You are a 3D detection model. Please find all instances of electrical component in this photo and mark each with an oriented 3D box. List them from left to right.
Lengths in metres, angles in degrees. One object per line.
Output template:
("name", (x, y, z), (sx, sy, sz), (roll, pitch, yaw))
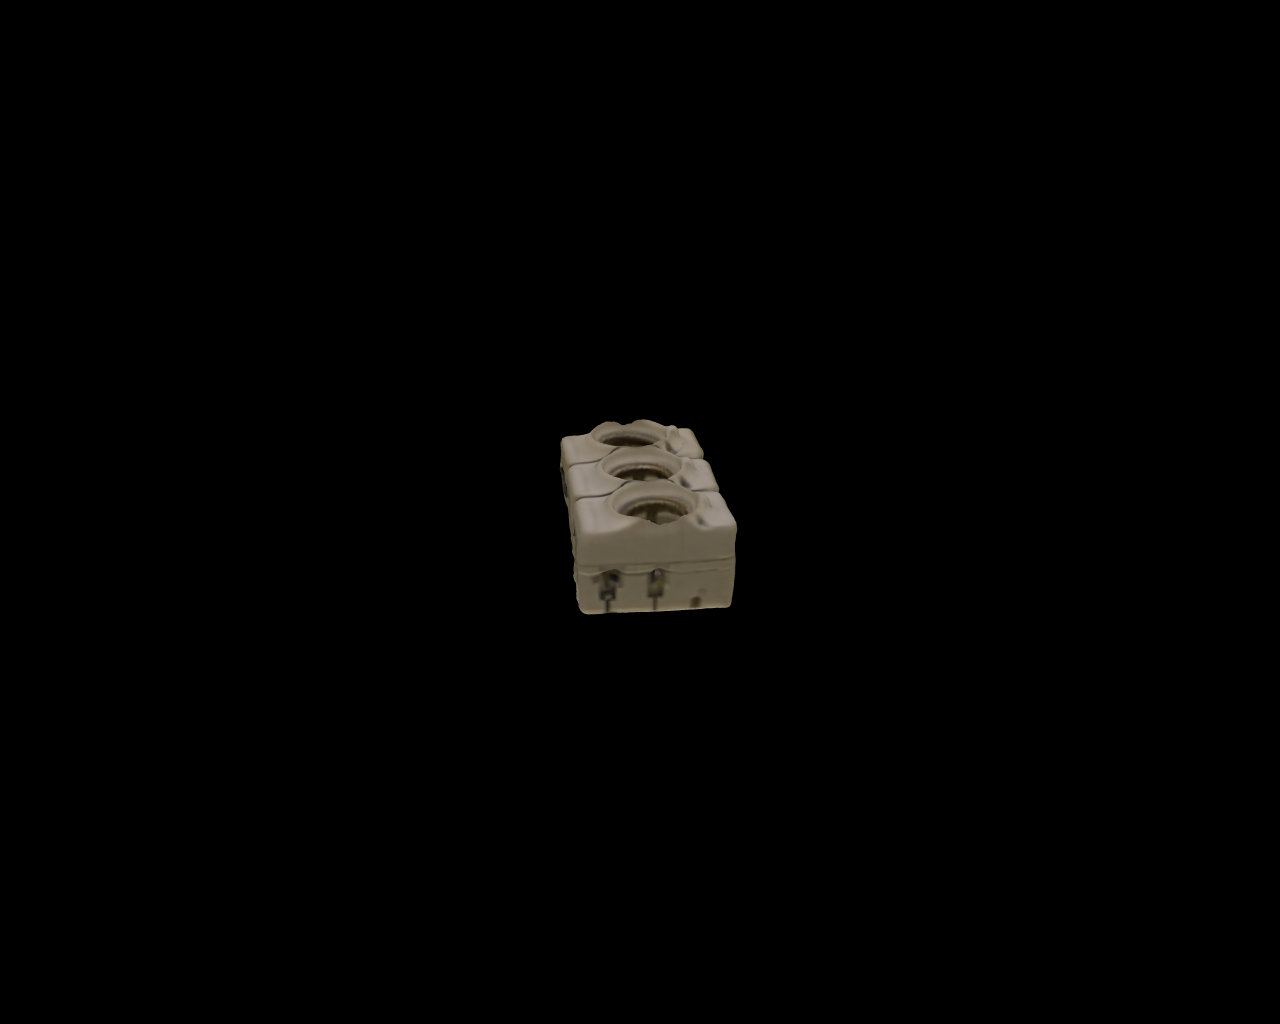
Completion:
("electrical component", (0.001, -0.003, 0.650), (0.089, 0.061, 0.150), (-3, 26, -7))
